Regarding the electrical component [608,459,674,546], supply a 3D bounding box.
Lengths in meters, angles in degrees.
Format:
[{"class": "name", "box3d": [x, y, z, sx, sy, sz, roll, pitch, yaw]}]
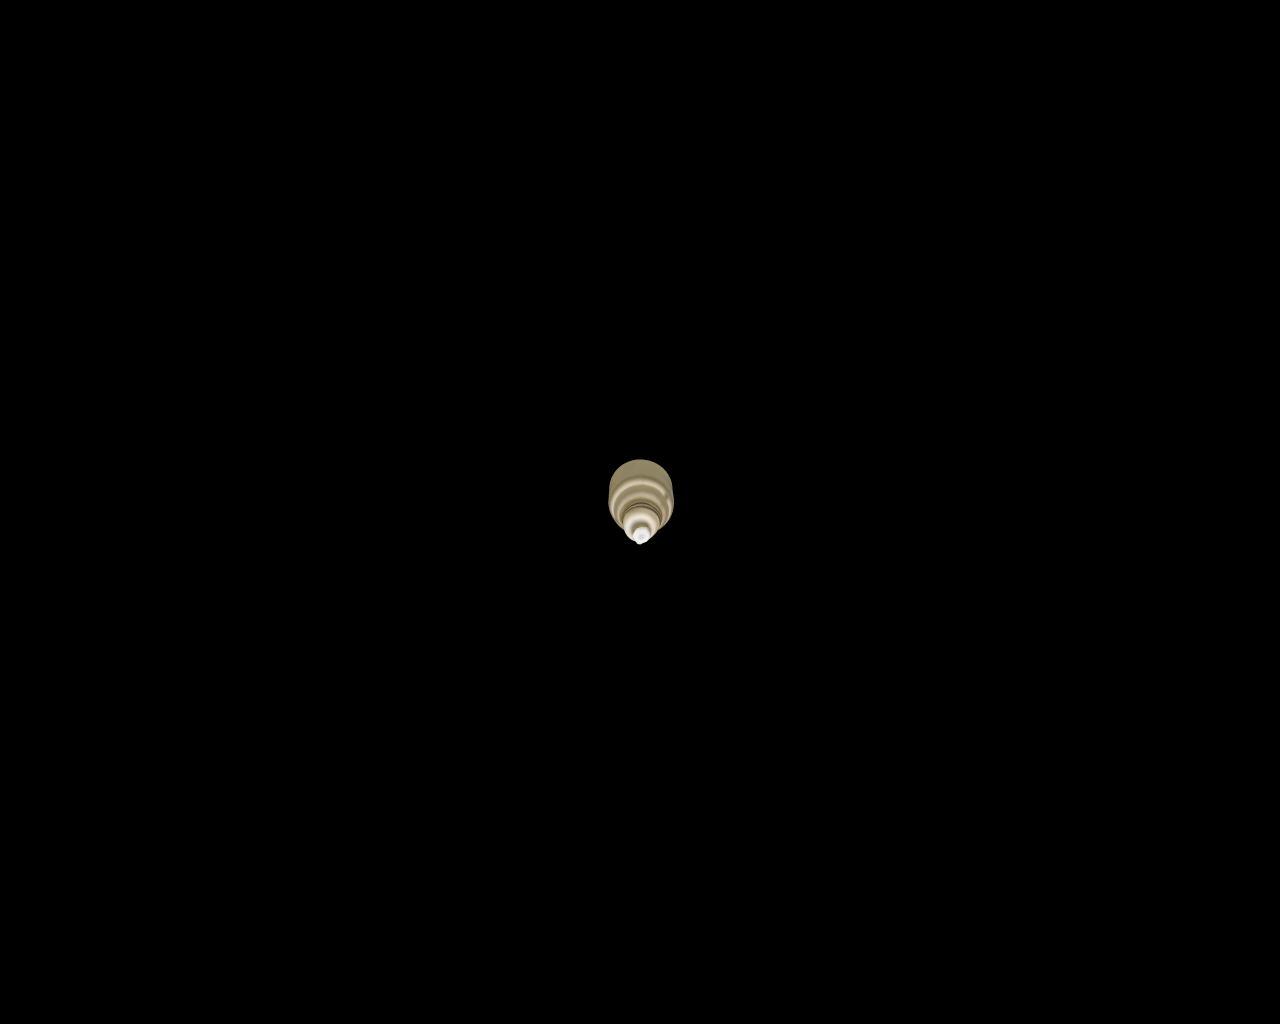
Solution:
[{"class": "electrical component", "box3d": [0.001, -0.003, 0.650, 0.040, 0.040, 0.078, 0, 25, 0]}]
